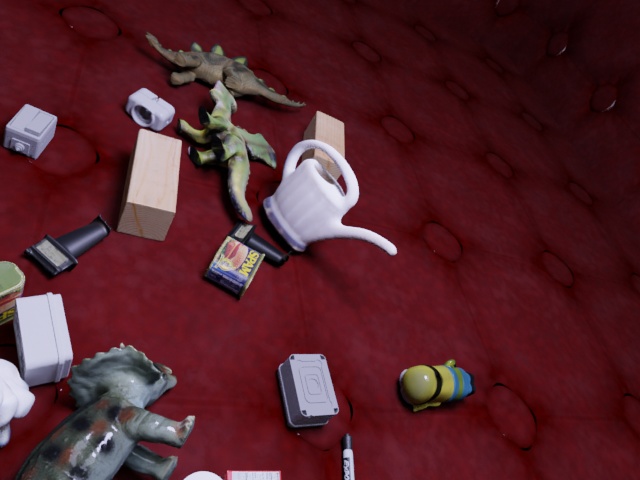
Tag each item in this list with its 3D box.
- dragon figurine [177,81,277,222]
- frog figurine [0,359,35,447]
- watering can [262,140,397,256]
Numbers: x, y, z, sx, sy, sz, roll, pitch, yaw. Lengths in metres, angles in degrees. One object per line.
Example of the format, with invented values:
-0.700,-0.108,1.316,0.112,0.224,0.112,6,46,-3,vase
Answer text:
-0.188,-0.218,1.235,0.120,0.244,0.415,-40,71,35,dragon figurine
-0.420,0.180,0.620,0.156,0.137,0.125,-53,12,38,frog figurine
0.003,-0.056,1.116,0.221,0.104,0.353,-42,63,23,watering can
